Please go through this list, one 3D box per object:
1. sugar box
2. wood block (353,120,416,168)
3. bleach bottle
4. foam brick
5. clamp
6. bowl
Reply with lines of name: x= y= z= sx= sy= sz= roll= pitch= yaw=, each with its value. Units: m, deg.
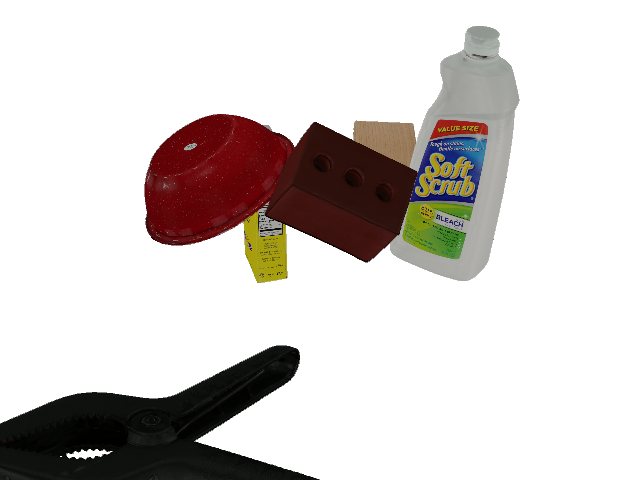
sugar box: x=-0.072 y=-0.046 z=1.328 sx=0.048 sy=0.176 sz=0.093 roll=-9 pitch=25 yaw=-12
wood block: x=0.090 y=-0.088 z=1.509 sx=0.091 sy=0.090 sz=0.206 roll=3 pitch=29 yaw=-1
bleach bottle: x=0.129 y=-0.085 z=1.014 sx=0.103 sy=0.251 sz=0.068 roll=23 pitch=40 yaw=24
foam brick: x=0.013 y=-0.030 z=0.691 sx=0.078 sy=0.053 sz=0.051 roll=24 pitch=-28 yaw=-10
clamp: x=-0.088 y=0.108 z=0.587 sx=0.210 sy=0.036 sz=0.164 roll=-1 pitch=24 yaw=-8
bowl: x=-0.107 y=-0.069 z=1.001 sx=0.162 sy=0.055 sz=0.162 roll=-22 pitch=34 yaw=15
